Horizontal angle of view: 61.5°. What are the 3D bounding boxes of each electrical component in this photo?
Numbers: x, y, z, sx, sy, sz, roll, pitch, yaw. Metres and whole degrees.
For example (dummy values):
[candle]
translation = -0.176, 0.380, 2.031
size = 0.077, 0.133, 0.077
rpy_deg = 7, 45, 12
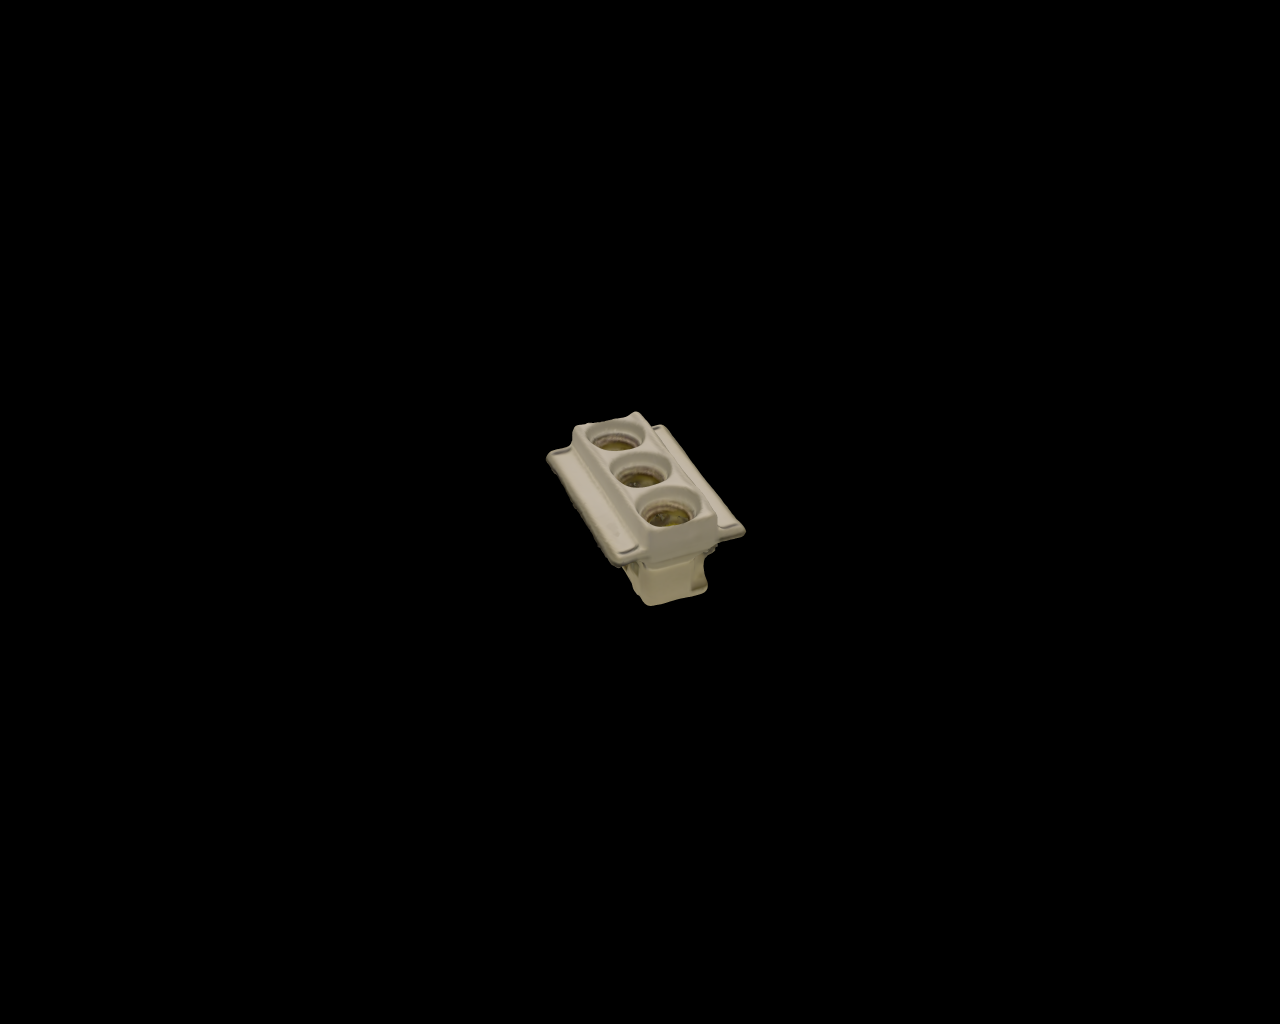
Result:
[electrical component]
translation = 0.001, -0.003, 0.650
size = 0.079, 0.063, 0.121
rpy_deg = -13, 38, -18
